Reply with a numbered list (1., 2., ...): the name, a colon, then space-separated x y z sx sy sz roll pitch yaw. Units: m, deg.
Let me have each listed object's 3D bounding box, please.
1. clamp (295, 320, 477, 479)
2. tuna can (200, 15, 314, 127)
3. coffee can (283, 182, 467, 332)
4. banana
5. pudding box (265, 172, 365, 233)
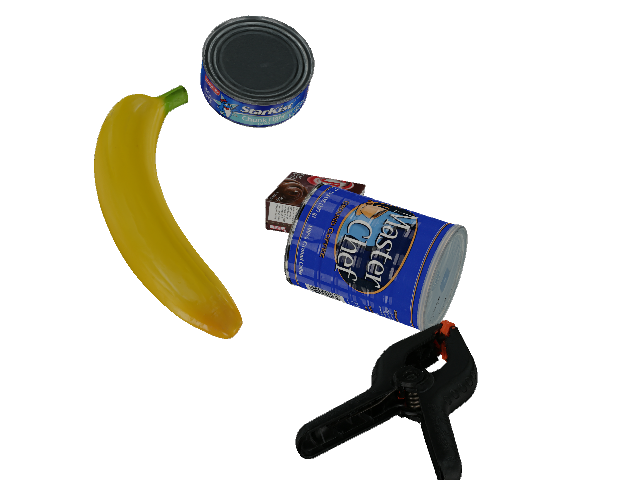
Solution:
1. clamp: 0.074 0.118 0.777 0.120 0.039 0.171 19 40 29
2. tuna can: -0.049 -0.129 0.819 0.086 0.086 0.034 0 -30 -11
3. coffee can: 0.052 0.015 0.984 0.140 0.103 0.102 19 7 20
4. banana: -0.099 -0.024 0.645 0.069 0.198 0.037 -9 -34 -11
5. pudding box: -0.005 -0.039 1.196 0.090 0.039 0.113 10 24 11
